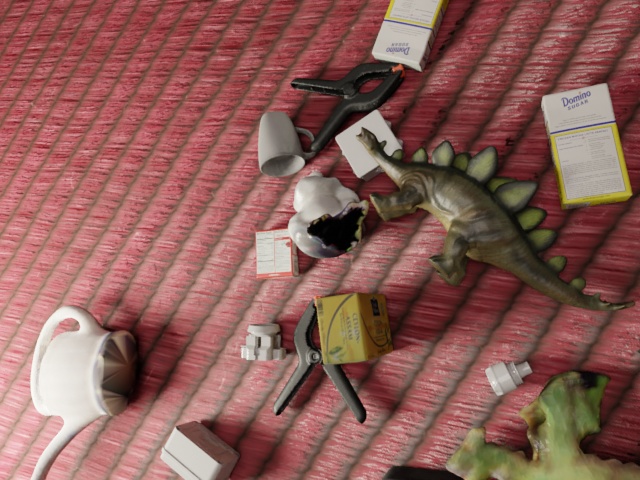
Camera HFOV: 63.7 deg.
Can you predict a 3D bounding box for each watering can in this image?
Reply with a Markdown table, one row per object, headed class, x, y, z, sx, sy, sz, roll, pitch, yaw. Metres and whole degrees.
| class | x | y | z | sx | sy | sz | roll | pitch | yaw |
| --- | --- | --- | --- | --- | --- | --- | --- | --- | --- |
| watering can | -0.459 | 0.298 | 0.981 | 0.224 | 0.351 | 0.103 | -6 | -13 | 18 |

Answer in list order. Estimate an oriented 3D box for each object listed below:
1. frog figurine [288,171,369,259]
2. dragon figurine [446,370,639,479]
| class | x | y | z | sx | sy | sz | roll | pitch | yaw |
| --- | --- | --- | --- | --- | --- | --- | --- | --- | --- |
| frog figurine | 0.003 | -0.045 | 0.888 | 0.138 | 0.120 | 0.162 | -38 | 35 | -7 |
| dragon figurine | 0.378 | 0.298 | 0.686 | 0.408 | 0.247 | 0.121 | -16 | -22 | 16 |
